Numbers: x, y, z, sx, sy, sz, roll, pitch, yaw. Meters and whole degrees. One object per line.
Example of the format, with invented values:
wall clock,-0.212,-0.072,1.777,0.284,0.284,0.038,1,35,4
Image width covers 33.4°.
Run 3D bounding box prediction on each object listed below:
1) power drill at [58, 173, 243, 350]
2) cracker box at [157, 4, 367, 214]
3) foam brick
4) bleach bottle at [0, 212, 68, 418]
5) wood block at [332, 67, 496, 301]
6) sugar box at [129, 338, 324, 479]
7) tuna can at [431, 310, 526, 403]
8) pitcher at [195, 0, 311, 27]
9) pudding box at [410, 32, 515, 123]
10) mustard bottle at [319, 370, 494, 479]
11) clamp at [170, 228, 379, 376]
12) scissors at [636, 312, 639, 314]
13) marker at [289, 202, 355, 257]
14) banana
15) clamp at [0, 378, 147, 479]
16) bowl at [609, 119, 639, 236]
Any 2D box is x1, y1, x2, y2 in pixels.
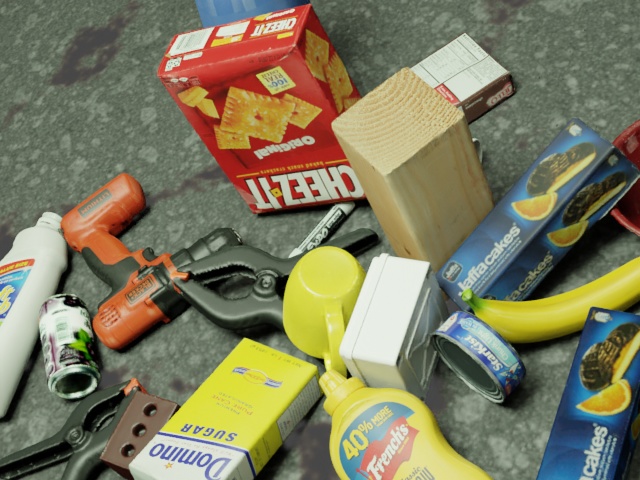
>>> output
power drill,-0.194,0.008,1.177,0.184,0.057,0.188,-36,50,-5
cracker box,-0.042,-0.125,1.091,0.164,0.213,0.072,-6,46,29
foam brick,-0.165,0.195,1.035,0.053,0.051,0.078,12,62,29
bleach bottle,-0.351,0.076,1.193,0.103,0.068,0.250,-5,51,28
wood block,0.098,-0.047,0.996,0.090,0.206,0.091,-38,50,-6
sugar box,-0.084,0.174,0.990,0.093,0.048,0.176,17,46,32
tuna can,0.141,0.103,0.949,0.033,0.086,0.086,-44,51,-14
pitcher,-0.053,-0.212,1.156,0.149,0.243,0.145,2,55,16
pudding box,0.143,-0.167,1.174,0.113,0.039,0.090,-32,49,-4
mustard bottle,0.065,0.185,0.910,0.096,0.058,0.192,-45,66,4
clamp,-0.048,0.060,1.070,0.210,0.036,0.164,0,57,6
scissors,0.357,0.036,0.950,0.202,0.016,0.096,-3,54,21
marker,-0.007,0.001,1.128,0.020,0.020,0.121,30,72,36
banana,0.224,0.056,0.957,0.197,0.069,0.037,-13,50,-6
clamp,-0.235,0.213,1.060,0.171,0.039,0.120,-40,52,-7
bowl,0.345,-0.048,0.990,0.162,0.055,0.162,-11,53,15
